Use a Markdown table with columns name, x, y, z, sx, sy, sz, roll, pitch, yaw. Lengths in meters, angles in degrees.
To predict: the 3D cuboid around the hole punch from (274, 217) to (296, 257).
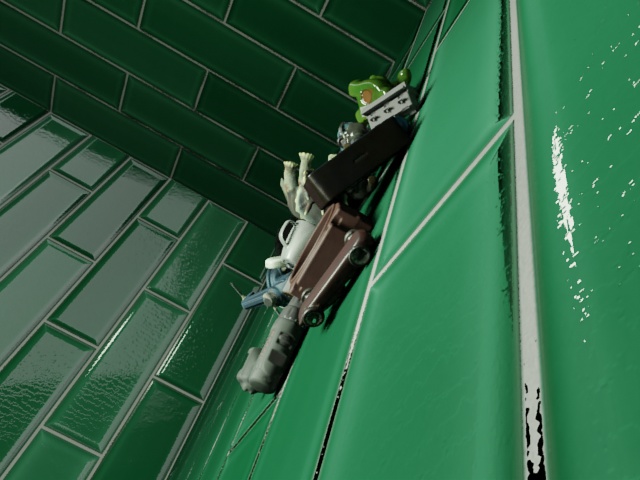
| name | x | y | z | sx | sy | sz | roll | pitch | yaw |
| --- | --- | --- | --- | --- | --- | --- | --- | --- | --- |
| hole punch | -0.067 | 0.014 | 1.485 | 0.116 | 0.092 | 0.142 | -42 | 42 | 42 |

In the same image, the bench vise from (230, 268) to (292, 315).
| name | x | y | z | sx | sy | sz | roll | pitch | yaw |
| --- | --- | --- | --- | --- | --- | --- | --- | --- | --- |
| bench vise | -0.119 | 0.136 | 1.379 | 0.241 | 0.128 | 0.224 | -22 | 18 | 30 |

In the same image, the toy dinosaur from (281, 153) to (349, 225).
| name | x | y | z | sx | sy | sz | roll | pitch | yaw |
| --- | --- | --- | --- | --- | --- | --- | --- | --- | --- |
| toy dinosaur | -0.032 | -0.116 | 1.404 | 0.405 | 0.131 | 0.192 | 161 | 115 | -72 |

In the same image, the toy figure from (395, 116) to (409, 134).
| name | x | y | z | sx | sy | sz | roll | pitch | yaw |
| --- | --- | --- | --- | --- | --- | --- | --- | --- | --- |
| toy figure | 0.161 | -0.236 | 1.245 | 0.154 | 0.058 | 0.064 | 137 | 156 | -75 |

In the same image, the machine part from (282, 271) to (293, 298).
| name | x | y | z | sx | sy | sz | roll | pitch | yaw |
| --- | --- | --- | --- | --- | --- | --- | --- | --- | --- |
| machine part | -0.016 | 0.062 | 1.227 | 0.243 | 0.079 | 0.079 | -61 | 5 | -12 |

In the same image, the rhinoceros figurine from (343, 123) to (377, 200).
| name | x | y | z | sx | sy | sz | roll | pitch | yaw |
| --- | --- | --- | --- | --- | --- | --- | --- | --- | --- |
| rhinoceros figurine | 0.095 | -0.193 | 1.285 | 0.112 | 0.073 | 0.190 | 60 | -155 | -77 |

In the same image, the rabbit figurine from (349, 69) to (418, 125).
| name | x | y | z | sx | sy | sz | roll | pitch | yaw |
| --- | --- | --- | --- | --- | --- | --- | --- | --- | --- |
| rabbit figurine | 0.184 | -0.398 | 1.441 | 0.170 | 0.121 | 0.159 | -25 | 4 | -42 |

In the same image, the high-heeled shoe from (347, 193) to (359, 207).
| name | x | y | z | sx | sy | sz | roll | pitch | yaw |
| --- | --- | --- | --- | --- | --- | --- | --- | --- | --- |
| high-heeled shoe | 0.063 | -0.075 | 1.416 | 0.145 | 0.086 | 0.248 | 47 | 131 | 52 |

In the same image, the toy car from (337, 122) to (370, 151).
| name | x | y | z | sx | sy | sz | roll | pitch | yaw |
| --- | --- | --- | --- | --- | --- | --- | --- | --- | --- |
| toy car | 0.114 | -0.255 | 1.487 | 0.103 | 0.161 | 0.109 | -12 | 18 | 22 |

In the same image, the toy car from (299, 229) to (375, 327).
| name | x | y | z | sx | sy | sz | roll | pitch | yaw |
| --- | --- | --- | --- | --- | --- | --- | --- | --- | --- |
| toy car | 0.028 | 0.069 | 0.931 | 0.202 | 0.053 | 0.089 | -55 | 17 | 14 |

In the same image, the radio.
| name | x | y | z | sx | sy | sz | roll | pitch | yaw |
| --- | --- | --- | --- | --- | --- | --- | --- | --- | --- |
| radio | 0.074 | -0.158 | 1.142 | 0.229 | 0.073 | 0.131 | -36 | -1 | -12 |

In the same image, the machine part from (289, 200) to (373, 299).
| name | x | y | z | sx | sy | sz | roll | pitch | yaw |
| --- | --- | --- | --- | --- | --- | --- | --- | --- | --- |
| machine part | 0.018 | 0.025 | 1.080 | 0.201 | 0.087 | 0.201 | -61 | 6 | 10 |

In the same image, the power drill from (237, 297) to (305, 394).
| name | x | y | z | sx | sy | sz | roll | pitch | yaw |
| --- | --- | --- | --- | --- | --- | --- | --- | --- | --- |
| power drill | -0.096 | 0.233 | 1.149 | 0.207 | 0.086 | 0.232 | -44 | 17 | 48 |

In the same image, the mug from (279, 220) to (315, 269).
| name | x | y | z | sx | sy | sz | roll | pitch | yaw |
| --- | --- | --- | --- | --- | --- | --- | --- | --- | --- |
| mug | -0.053 | 0.011 | 1.285 | 0.081 | 0.109 | 0.107 | -3 | 52 | 49 |
